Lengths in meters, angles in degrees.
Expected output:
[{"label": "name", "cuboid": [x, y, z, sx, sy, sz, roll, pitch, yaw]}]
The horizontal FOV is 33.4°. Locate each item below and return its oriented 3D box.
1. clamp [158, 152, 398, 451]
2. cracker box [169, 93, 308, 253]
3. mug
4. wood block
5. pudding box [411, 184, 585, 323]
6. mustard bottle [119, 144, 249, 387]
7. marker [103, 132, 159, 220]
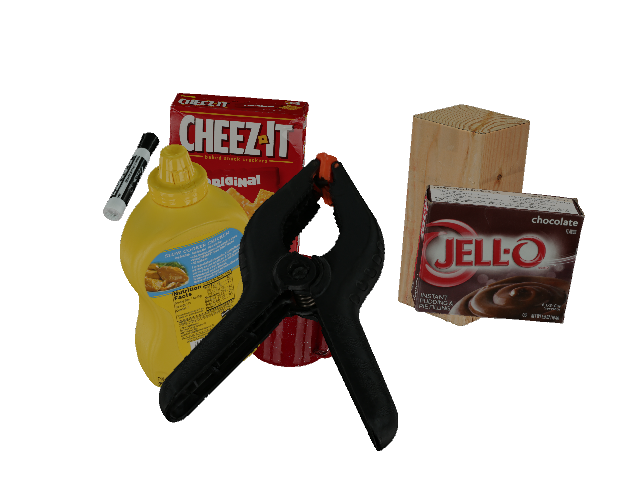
[{"label": "clamp", "cuboid": [-0.001, 0.032, 0.561, 0.120, 0.171, 0.039, 16, -27, 10]}, {"label": "cracker box", "cuboid": [-0.103, -0.065, 1.314, 0.164, 0.214, 0.072, 4, 22, 0]}, {"label": "mug", "cuboid": [-0.021, 0.073, 1.032, 0.117, 0.081, 0.093, 26, 34, 38]}, {"label": "wood block", "cuboid": [0.149, -0.028, 1.120, 0.090, 0.206, 0.090, 21, 27, 39]}, {"label": "pudding box", "cuboid": [0.127, 0.010, 0.779, 0.113, 0.090, 0.039, 4, 28, -1]}, {"label": "mustard bottle", "cuboid": [-0.095, 0.015, 0.772, 0.096, 0.192, 0.058, -20, 41, -21]}, {"label": "marker", "cuboid": [-0.190, -0.067, 1.079, 0.020, 0.121, 0.020, 9, -43, 9]}]
